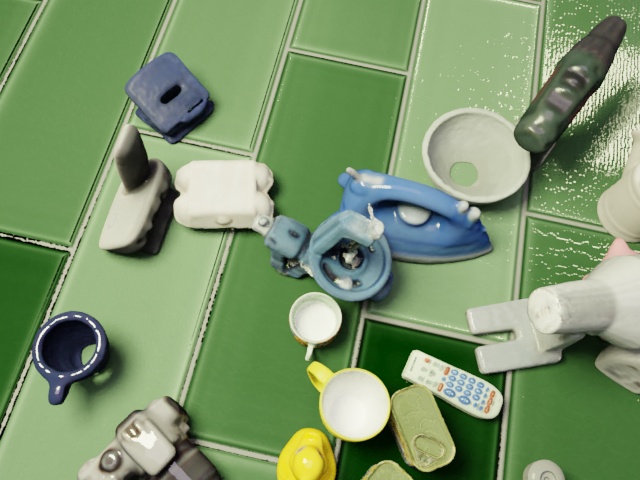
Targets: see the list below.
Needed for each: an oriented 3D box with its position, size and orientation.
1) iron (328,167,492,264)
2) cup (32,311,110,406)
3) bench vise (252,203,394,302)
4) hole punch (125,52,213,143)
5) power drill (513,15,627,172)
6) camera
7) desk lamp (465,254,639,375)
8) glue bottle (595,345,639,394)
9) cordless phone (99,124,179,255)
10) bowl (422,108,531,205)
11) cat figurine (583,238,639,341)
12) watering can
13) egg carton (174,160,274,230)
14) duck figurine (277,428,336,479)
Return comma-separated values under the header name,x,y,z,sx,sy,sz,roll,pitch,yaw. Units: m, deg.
name,x,y,z,sx,sy,sz,roll,pitch,yaw
iron,0.144,-0.043,0.834,0.258,0.141,0.119,14,68,3
cup,-0.319,0.162,0.755,0.091,0.095,0.118,7,68,0
bench vise,0.006,0.014,0.763,0.207,0.220,0.121,5,68,-1
hole punch,-0.237,-0.228,0.915,0.101,0.091,0.109,39,72,12
power drill,0.357,-0.204,0.872,0.075,0.208,0.230,35,71,11
camera,-0.202,0.286,0.709,0.136,0.101,0.143,41,72,12
desk lamp,0.324,0.102,0.748,0.203,0.213,0.118,-9,69,-6
glue bottle,0.437,0.160,0.753,0.078,0.173,0.037,36,71,11
cordless phone,-0.270,-0.067,0.799,0.094,0.185,0.147,10,68,1
bowl,0.239,-0.121,0.906,0.167,0.075,0.167,1,69,-2
cat figurine,0.424,0.068,0.818,0.067,0.118,0.128,19,69,5
watering can,0.496,-0.083,0.840,0.101,0.194,0.172,-29,73,-13
egg carton,-0.145,-0.067,0.868,0.150,0.069,0.107,-2,69,-4
duck figurine,-0.017,0.291,0.725,0.077,0.086,0.104,11,68,2
